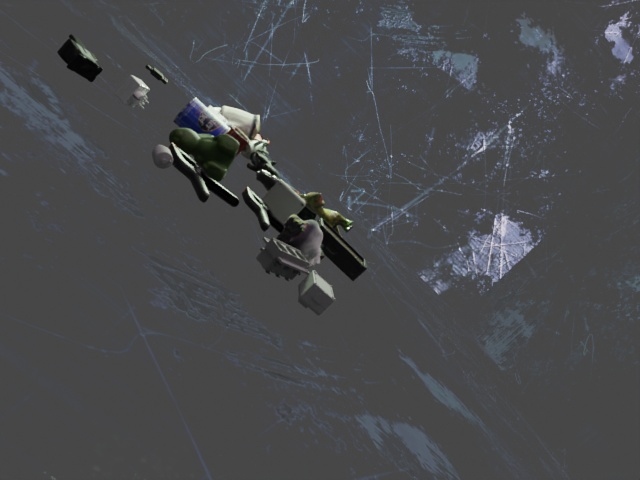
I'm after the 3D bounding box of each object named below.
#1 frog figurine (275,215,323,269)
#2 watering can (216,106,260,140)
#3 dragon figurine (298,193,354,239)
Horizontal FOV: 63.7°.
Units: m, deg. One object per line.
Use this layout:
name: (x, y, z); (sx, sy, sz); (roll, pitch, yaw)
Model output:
frog figurine: (-0.032, 0.022, 1.342); (0.157, 0.122, 0.141); (49, 37, -38)
watering can: (-0.344, -0.452, 2.007); (0.224, 0.102, 0.354); (14, 23, -12)
dragon figurine: (0.006, -0.103, 2.037); (0.244, 0.123, 0.406); (45, -8, 7)
